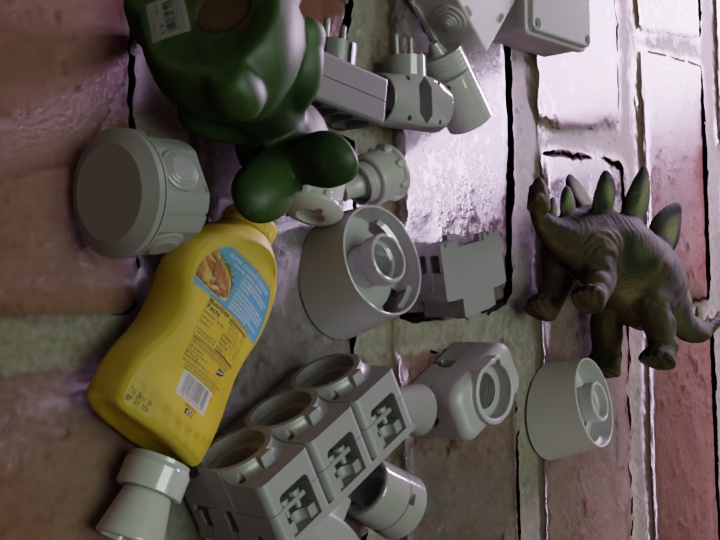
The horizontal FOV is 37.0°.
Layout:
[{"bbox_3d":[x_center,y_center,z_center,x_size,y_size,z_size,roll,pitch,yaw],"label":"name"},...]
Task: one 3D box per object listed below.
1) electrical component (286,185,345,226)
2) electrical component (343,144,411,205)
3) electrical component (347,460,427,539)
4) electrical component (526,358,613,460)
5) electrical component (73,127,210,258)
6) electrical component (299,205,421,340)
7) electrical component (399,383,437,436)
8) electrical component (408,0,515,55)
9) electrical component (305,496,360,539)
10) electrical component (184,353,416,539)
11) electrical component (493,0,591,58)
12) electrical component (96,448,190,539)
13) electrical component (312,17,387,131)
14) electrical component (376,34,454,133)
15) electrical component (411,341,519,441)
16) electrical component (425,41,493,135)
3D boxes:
[{"bbox_3d":[-0.032,-0.067,0.817,0.048,0.048,0.062,34,57,-42],"label":"electrical component"},{"bbox_3d":[0.006,-0.071,0.859,0.062,0.048,0.048,-25,107,-38],"label":"electrical component"},{"bbox_3d":[0.017,0.179,0.854,0.047,0.055,0.055,37,62,-36],"label":"electrical component"},{"bbox_3d":[0.212,0.138,1.081,0.099,0.064,0.099,28,55,-49],"label":"electrical component"},{"bbox_3d":[-0.138,-0.047,0.673,0.051,0.080,0.080,-1,90,-53],"label":"electrical component"},{"bbox_3d":[0.000,0.000,0.852,0.099,0.064,0.099,21,60,-42],"label":"electrical component"},{"bbox_3d":[0.025,0.113,0.876,0.065,0.044,0.044,10,81,-42],"label":"electrical component"},{"bbox_3d":[0.091,-0.248,0.952,0.099,0.048,0.099,53,52,-36],"label":"electrical component"},{"bbox_3d":[-0.031,0.186,0.807,0.077,0.044,0.079,43,59,-38],"label":"electrical component"},{"bbox_3d":[-0.045,0.124,0.760,0.150,0.089,0.061,-38,116,-42],"label":"electrical component"},{"bbox_3d":[0.172,-0.269,1.040,0.109,0.056,0.108,1,87,-48],"label":"electrical component"},{"bbox_3d":[-0.138,0.148,0.690,0.045,0.045,0.055,40,60,-40],"label":"electrical component"},{"bbox_3d":[-0.022,-0.155,0.828,0.083,0.047,0.075,13,79,-47],"label":"electrical component"},{"bbox_3d":[0.037,-0.156,0.897,0.077,0.043,0.079,-2,89,-48],"label":"electrical component"},{"bbox_3d":[0.094,0.104,0.937,0.095,0.059,0.053,-38,116,-42],"label":"electrical component"},{"bbox_3d":[0.081,-0.164,0.945,0.043,0.043,0.081,-52,124,-36],"label":"electrical component"}]
